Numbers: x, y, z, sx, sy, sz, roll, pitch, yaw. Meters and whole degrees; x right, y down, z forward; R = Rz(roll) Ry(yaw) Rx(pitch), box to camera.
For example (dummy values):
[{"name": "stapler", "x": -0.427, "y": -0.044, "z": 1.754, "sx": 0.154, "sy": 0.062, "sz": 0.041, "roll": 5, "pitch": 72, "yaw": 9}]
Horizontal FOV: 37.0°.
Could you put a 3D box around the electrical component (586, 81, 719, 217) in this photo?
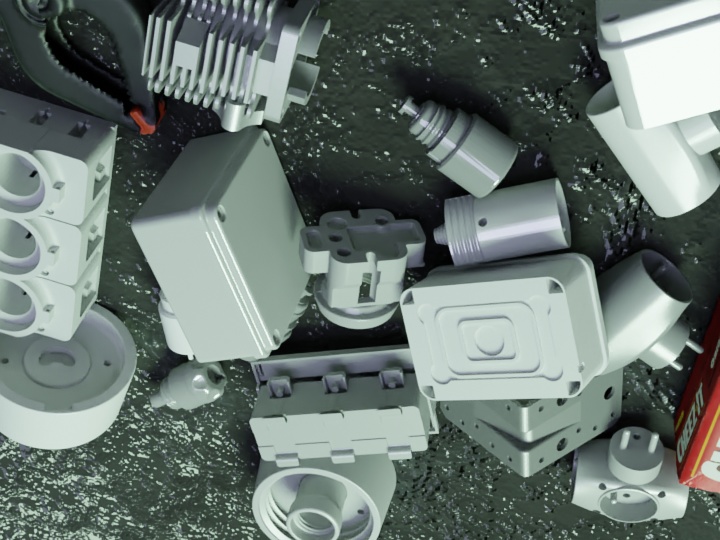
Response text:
[{"name": "electrical component", "x": 0.181, "y": -0.080, "z": 0.604, "sx": 0.079, "sy": 0.043, "sz": 0.077, "roll": -27, "pitch": 113, "yaw": 32}]

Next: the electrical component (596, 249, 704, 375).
[{"name": "electrical component", "x": 0.183, "y": 0.037, "z": 0.688, "sx": 0.079, "sy": 0.044, "sz": 0.077, "roll": 33, "pitch": 124, "yaw": -12}]

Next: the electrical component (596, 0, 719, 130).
[{"name": "electrical component", "x": 0.160, "y": -0.128, "z": 0.535, "sx": 0.078, "sy": 0.113, "sz": 0.057, "roll": -14, "pitch": 123, "yaw": 20}]

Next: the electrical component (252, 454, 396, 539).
[{"name": "electrical component", "x": -0.030, "y": 0.174, "z": 0.819, "sx": 0.108, "sy": 0.060, "sz": 0.108, "roll": 6, "pitch": 125, "yaw": 8}]

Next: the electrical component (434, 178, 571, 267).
[{"name": "electrical component", "x": 0.085, "y": -0.028, "z": 0.664, "sx": 0.081, "sy": 0.043, "sz": 0.043, "roll": -10, "pitch": 122, "yaw": 19}]

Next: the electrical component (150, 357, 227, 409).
[{"name": "electrical component", "x": -0.130, "y": 0.087, "z": 0.796, "sx": 0.061, "sy": 0.035, "sz": 0.035, "roll": -25, "pitch": 116, "yaw": 29}]

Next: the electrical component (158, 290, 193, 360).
[{"name": "electrical component", "x": -0.120, "y": 0.022, "z": 0.745, "sx": 0.040, "sy": 0.040, "sz": 0.078, "roll": 0, "pitch": 124, "yaw": 12}]

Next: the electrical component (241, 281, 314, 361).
[{"name": "electrical component", "x": -0.062, "y": 0.031, "z": 0.738, "sx": 0.078, "sy": 0.040, "sz": 0.040, "roll": -36, "pitch": 111, "yaw": 30}]

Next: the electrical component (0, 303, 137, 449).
[{"name": "electrical component", "x": -0.218, "y": 0.077, "z": 0.766, "sx": 0.108, "sy": 0.108, "sz": 0.060, "roll": 20, "pitch": 132, "yaw": -2}]

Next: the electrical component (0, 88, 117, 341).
[{"name": "electrical component", "x": -0.221, "y": -0.033, "z": 0.715, "sx": 0.089, "sy": 0.061, "sz": 0.150, "roll": 17, "pitch": 126, "yaw": 0}]

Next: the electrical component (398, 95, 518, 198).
[{"name": "electrical component", "x": 0.057, "y": -0.076, "z": 0.638, "sx": 0.078, "sy": 0.040, "sz": 0.040, "roll": 34, "pitch": 124, "yaw": -11}]

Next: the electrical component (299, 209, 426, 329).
[{"name": "electrical component", "x": 0.000, "y": 0.000, "z": 0.691, "sx": 0.078, "sy": 0.058, "sz": 0.057, "roll": -5, "pitch": 130, "yaw": -13}]

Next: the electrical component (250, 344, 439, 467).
[{"name": "electrical component", "x": -0.012, "y": 0.097, "z": 0.756, "sx": 0.121, "sy": 0.063, "sz": 0.078, "roll": -6, "pitch": 123, "yaw": 12}]

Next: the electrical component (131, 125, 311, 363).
[{"name": "electrical component", "x": -0.080, "y": -0.017, "z": 0.667, "sx": 0.056, "sy": 0.108, "sz": 0.108, "roll": -9, "pitch": 122, "yaw": 20}]

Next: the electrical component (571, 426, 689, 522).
[{"name": "electrical component", "x": 0.190, "y": 0.136, "z": 0.751, "sx": 0.077, "sy": 0.044, "sz": 0.079, "roll": 6, "pitch": 136, "yaw": 8}]

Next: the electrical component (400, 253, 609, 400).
[{"name": "electrical component", "x": 0.091, "y": 0.035, "z": 0.670, "sx": 0.113, "sy": 0.057, "sz": 0.078, "roll": -6, "pitch": 103, "yaw": 33}]
